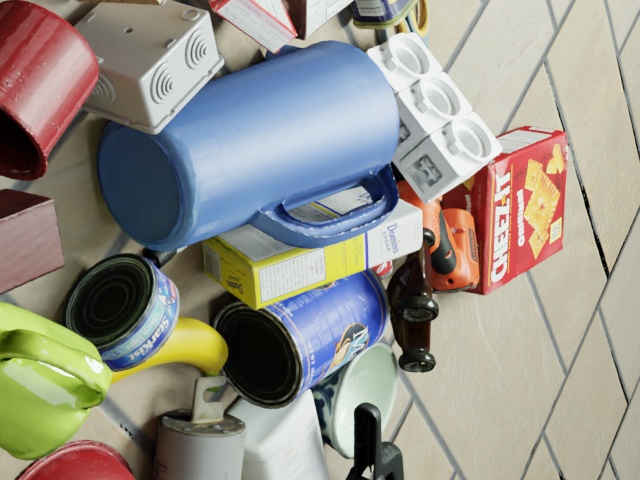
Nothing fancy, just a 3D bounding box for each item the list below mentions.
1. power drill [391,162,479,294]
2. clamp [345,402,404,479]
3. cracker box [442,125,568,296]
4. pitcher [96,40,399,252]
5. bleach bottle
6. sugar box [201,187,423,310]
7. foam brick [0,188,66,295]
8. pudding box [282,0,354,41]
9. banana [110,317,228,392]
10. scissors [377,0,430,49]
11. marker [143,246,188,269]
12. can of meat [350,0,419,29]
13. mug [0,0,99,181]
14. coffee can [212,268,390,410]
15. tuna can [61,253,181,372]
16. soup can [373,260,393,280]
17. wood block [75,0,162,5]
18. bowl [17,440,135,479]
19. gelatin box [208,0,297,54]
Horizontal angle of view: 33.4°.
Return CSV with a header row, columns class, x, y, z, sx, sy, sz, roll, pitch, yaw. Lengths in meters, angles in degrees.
class,x,y,z,sx,sy,sz,roll,pitch,yaw
power drill,0.119,-0.038,1.150,0.187,0.057,0.184,49,36,-54
clamp,0.046,0.235,1.059,0.164,0.036,0.209,-67,157,4
cracker box,0.232,-0.041,1.323,0.213,0.072,0.164,-24,118,-49
pitcher,-0.049,-0.068,0.856,0.242,0.149,0.145,-26,121,-46
bleach bottle,-0.031,0.257,1.046,0.102,0.068,0.251,-44,135,-39
sugar box,-0.006,0.001,0.929,0.175,0.093,0.048,-16,118,-29
foam brick,-0.218,0.003,0.709,0.078,0.053,0.051,-28,122,-48
pudding box,-0.003,-0.245,0.934,0.089,0.039,0.113,-47,152,-40
banana,-0.132,0.096,0.873,0.197,0.037,0.069,9,91,-56
scissors,0.103,-0.183,1.145,0.096,0.016,0.202,-43,132,-37
marker,-0.105,-0.010,0.896,0.120,0.020,0.020,-42,132,-41
can of meat,0.061,-0.266,1.026,0.102,0.058,0.084,-53,136,-33
mug,-0.194,-0.091,0.692,0.117,0.093,0.081,83,30,-56
coffee can,-0.015,0.079,0.977,0.140,0.103,0.103,-28,122,-48
tuna can,-0.149,0.053,0.793,0.033,0.086,0.086,51,58,-46
soup can,0.036,-0.016,1.052,0.068,0.069,0.102,-31,125,-47
wood block,-0.121,-0.273,0.732,0.090,0.091,0.206,44,64,-50
bowl,-0.182,0.241,0.829,0.161,0.055,0.162,-22,117,-51
gelatin box,-0.063,-0.199,0.856,0.089,0.030,0.073,25,36,-55
